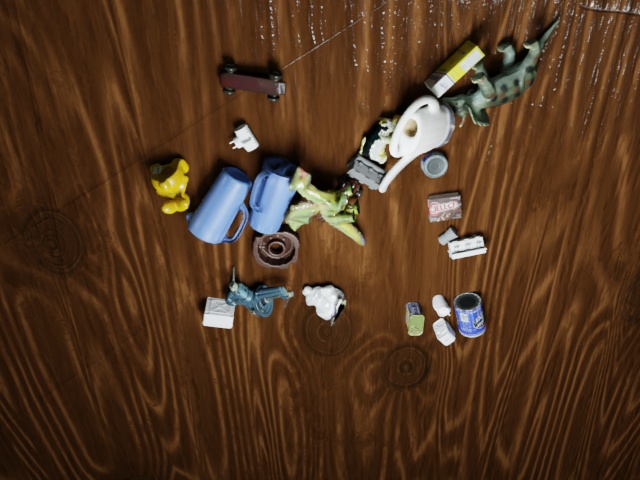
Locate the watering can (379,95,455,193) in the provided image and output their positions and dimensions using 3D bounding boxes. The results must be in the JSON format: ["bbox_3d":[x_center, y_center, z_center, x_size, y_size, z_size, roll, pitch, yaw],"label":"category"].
[{"bbox_3d":[0.298,-0.305,1.608,0.226,0.106,0.339,-19,143,-31],"label":"watering can"}]

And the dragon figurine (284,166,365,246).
[{"bbox_3d":[0.005,-0.085,1.694,0.242,0.125,0.401,-8,138,10],"label":"dragon figurine"}]

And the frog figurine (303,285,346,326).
[{"bbox_3d":[0.012,0.227,1.945,0.160,0.125,0.134,27,131,22],"label":"frog figurine"}]
